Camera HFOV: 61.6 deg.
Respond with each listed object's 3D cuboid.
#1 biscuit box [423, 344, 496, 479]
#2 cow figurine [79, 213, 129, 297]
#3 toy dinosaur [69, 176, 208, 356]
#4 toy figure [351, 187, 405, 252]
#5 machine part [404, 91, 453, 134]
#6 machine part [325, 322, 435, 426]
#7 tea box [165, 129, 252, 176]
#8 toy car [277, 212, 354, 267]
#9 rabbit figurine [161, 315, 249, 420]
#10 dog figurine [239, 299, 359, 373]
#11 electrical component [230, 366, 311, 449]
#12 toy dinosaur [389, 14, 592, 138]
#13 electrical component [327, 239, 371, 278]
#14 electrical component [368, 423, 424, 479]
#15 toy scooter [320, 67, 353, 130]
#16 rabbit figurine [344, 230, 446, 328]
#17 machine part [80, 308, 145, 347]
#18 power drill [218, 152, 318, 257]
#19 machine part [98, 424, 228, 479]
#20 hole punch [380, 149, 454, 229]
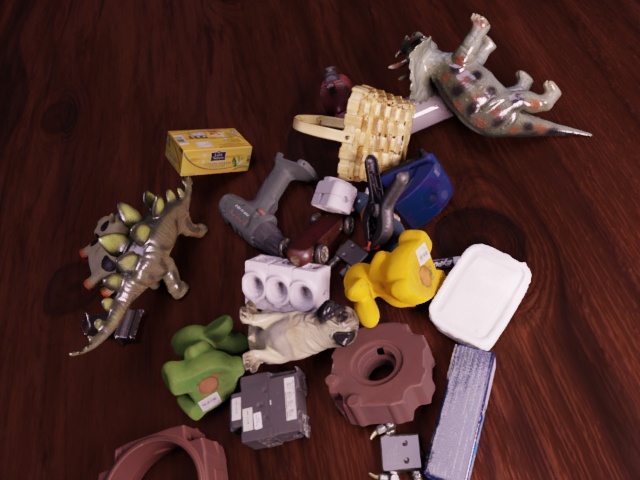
[{"bbox_3d":[0.209,0.261,0.796,0.063,0.059,0.202,10,62,25],"label":"biscuit box"},{"bbox_3d":[-0.466,0.018,1.202,0.127,0.085,0.195,-32,50,6],"label":"cow figurine"},{"bbox_3d":[-0.350,0.034,1.077,0.105,0.198,0.471,-2,56,23],"label":"toy dinosaur"},{"bbox_3d":[0.110,-0.039,1.036,0.064,0.057,0.155,-29,48,-6],"label":"toy figure"},{"bbox_3d":[0.234,-0.282,1.136,0.243,0.079,0.079,-23,53,5],"label":"machine part"},{"bbox_3d":[0.096,0.207,0.850,0.179,0.056,0.179,-16,35,12],"label":"machine part"},{"bbox_3d":[-0.253,-0.201,1.221,0.169,0.068,0.098,-9,42,-35],"label":"tea box"},{"bbox_3d":[-0.002,-0.003,1.019,0.089,0.053,0.202,4,24,23],"label":"toy car"},{"bbox_3d":[-0.213,0.202,0.968,0.159,0.121,0.170,-35,38,-8],"label":"rabbit figurine"},{"bbox_3d":[-0.031,0.158,0.917,0.191,0.172,0.121,-5,91,-1],"label":"dog figurine"},{"bbox_3d":[-0.086,0.281,0.898,0.134,0.058,0.115,-14,53,13],"label":"electrical component"},{"bbox_3d":[0.309,-0.277,1.031,0.405,0.131,0.192,45,104,6],"label":"toy dinosaur"},{"bbox_3d":[0.062,0.029,1.030,0.094,0.021,0.063,-44,53,-10],"label":"electrical component"},{"bbox_3d":[0.115,0.321,0.802,0.078,0.045,0.102,-6,56,19],"label":"electrical component"},{"bbox_3d":[0.037,-0.326,1.205,0.075,0.135,0.184,-17,52,12],"label":"toy scooter"},{"bbox_3d":[0.109,0.077,0.926,0.173,0.121,0.162,-7,30,44],"label":"rabbit figurine"},{"bbox_3d":[-0.433,0.177,1.113,0.139,0.039,0.084,-2,63,18],"label":"machine part"},{"bbox_3d":[-0.092,-0.075,1.131,0.232,0.085,0.207,25,77,35],"label":"power drill"},{"bbox_3d":[-0.250,0.414,0.856,0.201,0.087,0.201,-22,53,8],"label":"machine part"},{"bbox_3d":[0.186,-0.089,0.997,0.116,0.142,0.092,-26,50,21],"label":"hole punch"}]
